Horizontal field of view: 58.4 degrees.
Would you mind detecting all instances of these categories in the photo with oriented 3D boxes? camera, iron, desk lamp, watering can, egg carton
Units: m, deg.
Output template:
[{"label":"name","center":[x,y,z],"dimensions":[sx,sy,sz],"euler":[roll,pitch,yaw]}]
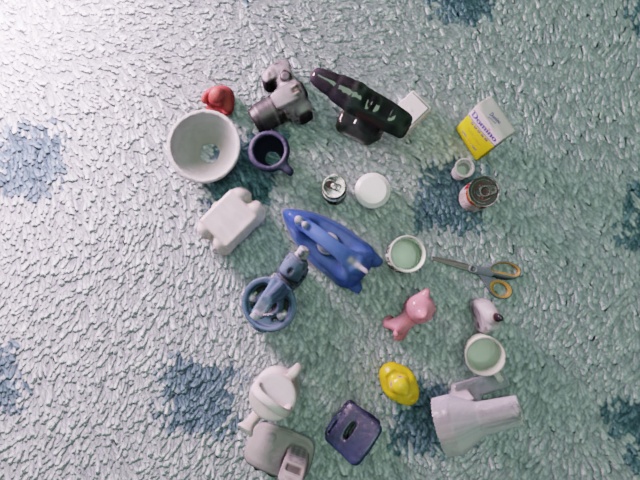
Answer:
[{"label":"camera","center":[-0.101,-0.318,1.297],"dimensions":[0.137,0.101,0.143],"euler":[-30,86,-1]},{"label":"iron","center":[0.011,0.004,1.250],"dimensions":[0.258,0.141,0.119],"euler":[37,87,4]},{"label":"desk lamp","center":[0.322,0.353,1.182],"dimensions":[0.203,0.213,0.118],"euler":[-18,85,0]},{"label":"watering can","center":[-0.100,0.334,1.201],"dimensions":[0.101,0.194,0.173],"euler":[19,86,3]},{"label":"egg carton","center":[-0.200,-0.045,1.294],"dimensions":[0.107,0.069,0.150],"euler":[44,88,4]}]

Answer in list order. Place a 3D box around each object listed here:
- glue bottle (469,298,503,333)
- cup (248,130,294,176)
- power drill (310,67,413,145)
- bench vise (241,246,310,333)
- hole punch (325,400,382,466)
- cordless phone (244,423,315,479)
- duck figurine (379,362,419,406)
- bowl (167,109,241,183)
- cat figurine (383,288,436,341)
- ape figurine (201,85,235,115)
[{"label":"glue bottle","center":[0.359,0.163,1.216],"dimensions":[0.037,0.173,0.078],"euler":[-13,85,0]},{"label":"cup","center":[-0.100,-0.183,1.289],"dimensions":[0.118,0.095,0.092],"euler":[44,88,4]},{"label":"power drill","center":[0.084,-0.279,1.237],"dimensions":[0.229,0.208,0.076],"euler":[25,87,3]},{"label":"bench vise","center":[-0.100,0.100,1.206],"dimensions":[0.121,0.220,0.207],"euler":[15,86,3]},{"label":"hole punch","center":[0.070,0.418,1.243],"dimensions":[0.101,0.091,0.109],"euler":[35,87,4]},{"label":"cordless phone","center":[-0.089,0.459,1.196],"dimensions":[0.147,0.185,0.094],"euler":[17,86,3]},{"label":"duck figurine","center":[0.176,0.319,1.251],"dimensions":[0.077,0.086,0.104],"euler":[-40,86,-2]},{"label":"bowl","center":[-0.257,-0.207,1.304],"dimensions":[0.167,0.075,0.167],"euler":[0,86,1]},{"label":"cat figurine","center":[0.201,0.165,1.247],"dimensions":[0.128,0.118,0.067],"euler":[-44,86,-2]},{"label":"ape figurine","center":[-0.231,-0.323,1.304],"dimensions":[0.076,0.092,0.078],"euler":[-45,86,-2]}]
